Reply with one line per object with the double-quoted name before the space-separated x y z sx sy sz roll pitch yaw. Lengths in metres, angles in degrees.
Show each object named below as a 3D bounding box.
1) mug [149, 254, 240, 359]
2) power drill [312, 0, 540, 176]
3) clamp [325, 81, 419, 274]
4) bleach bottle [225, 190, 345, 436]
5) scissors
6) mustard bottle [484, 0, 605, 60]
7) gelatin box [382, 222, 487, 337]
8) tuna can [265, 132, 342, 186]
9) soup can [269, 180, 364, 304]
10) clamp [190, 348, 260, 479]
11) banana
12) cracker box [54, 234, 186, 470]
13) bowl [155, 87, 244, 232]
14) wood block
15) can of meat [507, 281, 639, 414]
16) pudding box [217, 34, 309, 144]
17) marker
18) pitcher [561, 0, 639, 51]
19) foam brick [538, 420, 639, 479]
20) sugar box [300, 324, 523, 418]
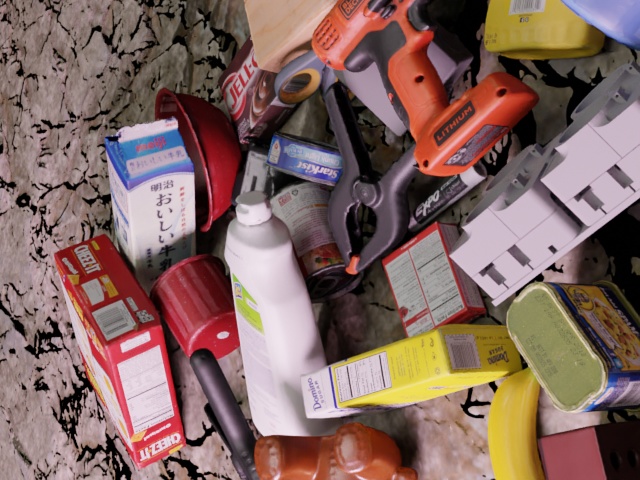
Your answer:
"mug" -0.127 0.085 1.151 0.081 0.093 0.117 53 141 32
"power drill" 0.091 -0.160 0.844 0.185 0.057 0.188 -47 61 34
"clamp" 0.056 -0.049 0.940 0.120 0.039 0.171 15 115 34
"bleach bottle" -0.038 0.075 0.978 0.103 0.068 0.251 30 137 49
"scissors" 0.002 -0.182 0.966 0.202 0.096 0.016 85 169 -61
"mustard bottle" 0.184 -0.241 0.839 0.096 0.058 0.191 7 92 47
"gelatin box" 0.099 0.040 0.931 0.073 0.030 0.089 -38 58 39
"tuna can" -0.007 -0.077 1.024 0.086 0.085 0.034 24 102 48
"soup can" -0.007 0.001 1.029 0.069 0.068 0.102 -45 54 37
"clamp" -0.072 0.220 1.079 0.210 0.036 0.164 59 167 17
"banana" 0.169 0.188 0.830 0.070 0.037 0.198 -28 65 46
"cracker box" -0.221 0.125 1.196 0.164 0.072 0.214 49 154 41
"bowl" -0.126 -0.093 1.159 0.162 0.055 0.162 52 152 42
"wood block" 0.029 -0.242 0.995 0.207 0.090 0.090 -34 61 43
"can of meat" 0.194 0.077 0.776 0.058 0.083 0.102 -53 50 32
"pudding box" -0.058 -0.169 1.127 0.114 0.039 0.090 -46 54 37
"marker" 0.100 -0.030 0.945 0.121 0.020 0.020 -41 57 39
"pitcher" 0.245 -0.254 0.696 0.243 0.144 0.149 -55 53 27
"foam brick" 0.203 0.160 0.763 0.051 0.078 0.053 -25 69 44
"sugar box" 0.074 0.114 0.906 0.177 0.093 0.048 -30 64 45
